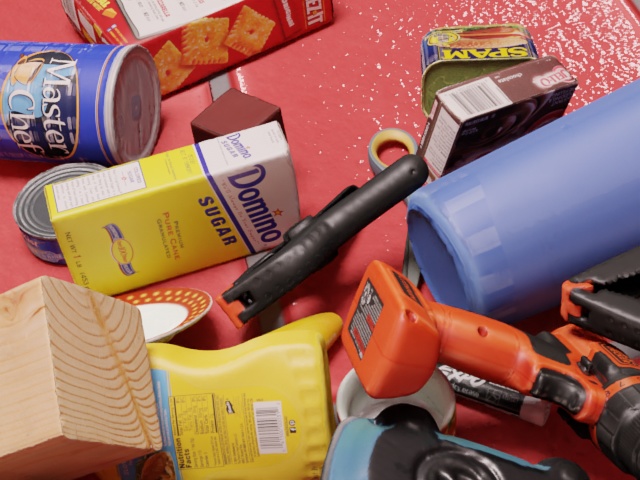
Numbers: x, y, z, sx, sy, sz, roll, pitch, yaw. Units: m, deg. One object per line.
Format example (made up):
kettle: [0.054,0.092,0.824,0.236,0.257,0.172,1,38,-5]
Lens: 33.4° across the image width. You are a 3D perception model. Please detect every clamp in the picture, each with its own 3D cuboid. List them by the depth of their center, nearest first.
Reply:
clamp: [0.254,0.029,0.646,0.210,0.036,0.164,3,40,13]
clamp: [-0.005,0.001,0.766,0.171,0.120,0.039,-36,89,-14]

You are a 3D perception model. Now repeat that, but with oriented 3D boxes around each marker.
marker: [0.091,0.093,0.700,0.121,0.020,0.020,17,51,23]

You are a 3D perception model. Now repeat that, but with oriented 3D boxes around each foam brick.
foam brick: [-0.061,-0.071,0.842,0.053,0.078,0.051,26,56,29]

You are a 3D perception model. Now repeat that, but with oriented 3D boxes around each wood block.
wood block: [-0.206,0.104,0.618,0.206,0.090,0.091,-22,66,21]

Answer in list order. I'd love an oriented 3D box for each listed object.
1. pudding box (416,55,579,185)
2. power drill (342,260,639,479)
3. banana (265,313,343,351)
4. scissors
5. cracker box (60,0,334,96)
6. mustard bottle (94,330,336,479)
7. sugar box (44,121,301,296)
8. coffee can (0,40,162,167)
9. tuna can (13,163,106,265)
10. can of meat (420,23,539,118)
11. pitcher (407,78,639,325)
pudding box: [0.130,-0.084,0.804,0.113,0.090,0.039,-18,57,-23]
power drill: [0.113,0.079,0.597,0.187,0.057,0.184,20,10,-14]
banana: [-0.080,0.086,0.720,0.198,0.037,0.069,-8,45,1]
scissors: [0.061,-0.027,0.823,0.096,0.016,0.201,16,49,20]
cracker box: [-0.119,-0.229,1.011,0.213,0.072,0.164,-27,49,-18]
mustard bottle: [-0.088,0.111,0.660,0.191,0.096,0.058,-5,13,4]
sugar box: [-0.103,-0.019,0.788,0.176,0.093,0.048,-16,47,-6]
coffee can: [-0.216,-0.114,0.890,0.140,0.103,0.102,5,47,13]
tuna can: [-0.196,-0.021,0.844,0.086,0.034,0.086,-4,46,4]
can of meat: [0.133,-0.139,0.886,0.102,0.057,0.084,-2,32,4]
pitcher: [0.184,-0.031,0.743,0.242,0.149,0.145,-23,68,-10]
